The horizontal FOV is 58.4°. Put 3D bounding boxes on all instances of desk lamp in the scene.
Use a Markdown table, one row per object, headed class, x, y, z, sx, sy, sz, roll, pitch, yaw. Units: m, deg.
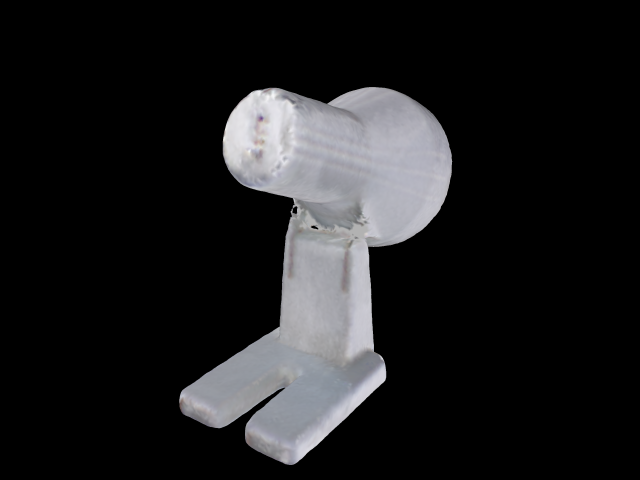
| class | x | y | z | sx | sy | sz | roll | pitch | yaw |
| --- | --- | --- | --- | --- | --- | --- | --- | --- | --- |
| desk lamp | 0.004 | 0.001 | 0.400 | 0.117 | 0.214 | 0.204 | 11 | 21 | 30 |
